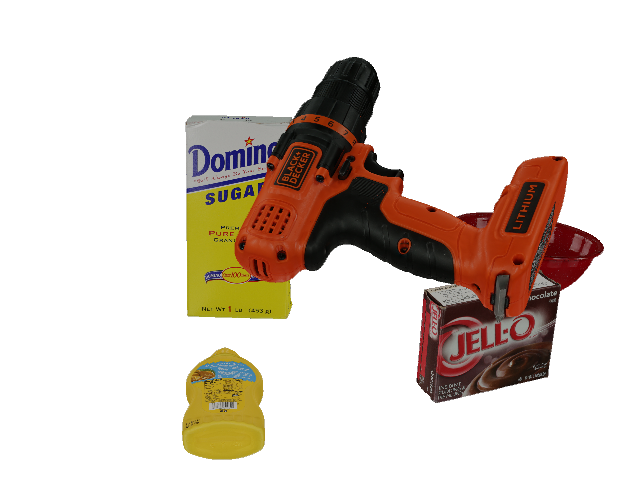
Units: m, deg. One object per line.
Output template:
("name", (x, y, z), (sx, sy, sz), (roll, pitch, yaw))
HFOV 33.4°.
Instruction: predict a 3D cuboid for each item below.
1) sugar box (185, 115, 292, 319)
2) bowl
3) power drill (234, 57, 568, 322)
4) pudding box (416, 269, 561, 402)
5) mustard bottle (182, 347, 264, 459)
("sugar box", (-0.071, -0.021, 0.943), (0.093, 0.176, 0.048), (1, 14, 2))
("bowl", (0.214, 0.018, 1.131), (0.162, 0.055, 0.162), (6, 17, -2))
("power drill", (0.058, -0.035, 0.687), (0.188, 0.184, 0.057), (14, -31, 18))
("pudding box", (0.137, 0.077, 0.874), (0.113, 0.090, 0.039), (-10, 30, -23))
("mustard bottle", (-0.118, 0.190, 1.313), (0.096, 0.058, 0.191), (-3, 27, -3))
